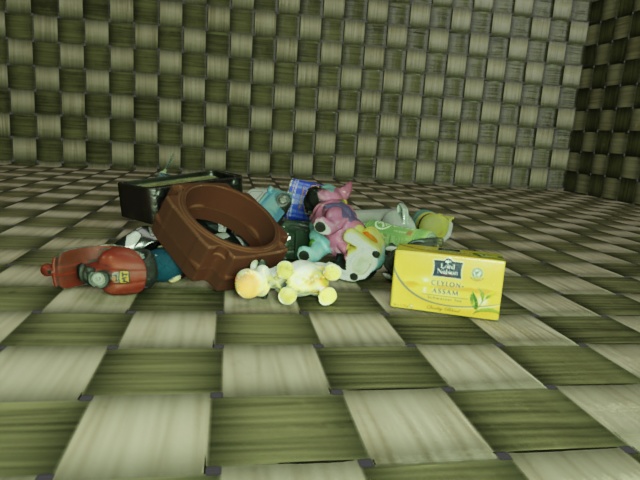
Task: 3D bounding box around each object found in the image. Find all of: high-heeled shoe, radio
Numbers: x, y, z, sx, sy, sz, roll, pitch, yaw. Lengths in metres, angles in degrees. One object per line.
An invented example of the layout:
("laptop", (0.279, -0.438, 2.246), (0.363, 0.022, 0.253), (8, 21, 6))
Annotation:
("high-heeled shoe", (-0.268, 0.036, 1.005), (0.249, 0.086, 0.145), (-26, 59, -33))
("radio", (-0.276, -0.092, 1.095), (0.229, 0.073, 0.131), (-16, 21, -41))

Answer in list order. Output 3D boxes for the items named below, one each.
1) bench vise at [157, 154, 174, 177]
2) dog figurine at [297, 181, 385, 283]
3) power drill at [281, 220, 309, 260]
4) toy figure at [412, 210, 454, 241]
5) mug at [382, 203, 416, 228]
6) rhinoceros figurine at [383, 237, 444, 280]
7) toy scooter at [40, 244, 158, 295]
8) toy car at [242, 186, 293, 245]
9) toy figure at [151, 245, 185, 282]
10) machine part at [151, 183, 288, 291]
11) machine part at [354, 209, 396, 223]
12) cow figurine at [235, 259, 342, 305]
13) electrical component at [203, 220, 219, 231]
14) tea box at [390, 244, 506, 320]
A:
("bench vise", (-0.332, -0.100, 1.353), (0.241, 0.129, 0.223), (40, 13, 13))
("dog figurine", (0.048, -0.031, 1.055), (0.192, 0.108, 0.219), (24, 32, 0))
("power drill", (-0.002, -0.004, 1.185), (0.232, 0.085, 0.207), (7, 16, 23))
("toy figure", (0.292, -0.039, 1.451), (0.089, 0.082, 0.180), (5, 12, -12))
("mug", (0.206, -0.030, 1.336), (0.081, 0.109, 0.107), (6, 25, -11))
("rhinoceros figurine", (0.185, 0.033, 1.074), (0.112, 0.073, 0.190), (10, 13, 24))
("toy scooter", (-0.350, 0.045, 0.841), (0.184, 0.075, 0.135), (10, 12, 43))
("toy car", (-0.137, -0.057, 1.189), (0.103, 0.109, 0.162), (36, 56, 1))
("toy figure", (-0.241, 0.036, 0.939), (0.058, 0.064, 0.154), (3, 7, 36))
("machine part", (-0.170, -0.014, 0.943), (0.201, 0.087, 0.201), (46, 32, 25))
("machine part", (0.136, -0.044, 1.433), (0.243, 0.079, 0.079), (-6, 14, -34))
("cow figurine", (-0.058, 0.062, 0.866), (0.167, 0.068, 0.098), (3, 5, -18))
("electrical component", (-0.245, -0.010, 1.134), (0.048, 0.074, 0.119), (-6, 33, -31))
("tea box", (0.203, 0.065, 0.863), (0.170, 0.098, 0.068), (5, 11, 14))
